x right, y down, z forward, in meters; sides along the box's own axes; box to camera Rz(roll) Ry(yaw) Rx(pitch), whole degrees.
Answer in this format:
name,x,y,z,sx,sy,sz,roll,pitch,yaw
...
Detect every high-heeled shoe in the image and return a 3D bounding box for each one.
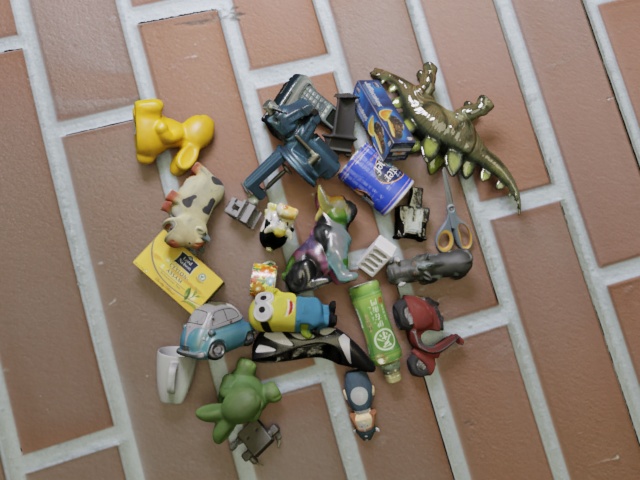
name,x,y,z,sx,sy,sz,roll,pitch,yaw
high-heeled shoe,-0.017,0.248,1.131,0.249,0.086,0.145,30,61,15

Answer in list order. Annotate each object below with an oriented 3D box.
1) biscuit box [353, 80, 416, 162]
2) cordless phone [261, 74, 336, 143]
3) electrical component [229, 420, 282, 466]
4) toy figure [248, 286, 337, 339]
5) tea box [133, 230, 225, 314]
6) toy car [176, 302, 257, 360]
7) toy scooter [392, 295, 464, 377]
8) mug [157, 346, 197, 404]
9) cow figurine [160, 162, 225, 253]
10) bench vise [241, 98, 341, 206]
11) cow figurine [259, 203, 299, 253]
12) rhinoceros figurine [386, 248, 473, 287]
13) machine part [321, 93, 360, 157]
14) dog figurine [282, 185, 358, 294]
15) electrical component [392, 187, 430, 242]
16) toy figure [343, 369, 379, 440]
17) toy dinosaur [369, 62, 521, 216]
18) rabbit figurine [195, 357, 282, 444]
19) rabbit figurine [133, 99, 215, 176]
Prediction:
name,x,y,z,sx,sy,sz,roll,pitch,yaw
biscuit box,0.135,-0.266,1.187,0.063,0.059,0.203,-8,57,-25
cordless phone,-0.025,-0.266,1.212,0.184,0.089,0.146,35,80,-20
electrical component,-0.131,0.423,1.131,0.078,0.045,0.102,36,77,28
toy figure,-0.057,0.156,1.105,0.180,0.082,0.089,5,121,-4
tea box,-0.296,0.070,1.140,0.169,0.068,0.098,40,81,0
toy car,-0.210,0.177,1.090,0.161,0.109,0.102,-15,102,-44
toy scooter,0.242,0.200,1.181,0.135,0.075,0.183,-15,88,-7
mug,-0.296,0.282,1.101,0.081,0.110,0.107,5,95,-14
cow figurine,-0.263,-0.058,1.126,0.127,0.085,0.195,33,51,-6
bench vise,-0.078,-0.174,1.138,0.240,0.129,0.223,-43,132,8
cow figurine,-0.091,-0.024,1.124,0.068,0.167,0.098,19,80,-9
rhinoceros figurine,0.240,0.064,1.177,0.190,0.112,0.073,-8,88,-3
machine part,0.049,-0.259,1.203,0.084,0.039,0.138,6,100,-27
dog figurine,-0.002,-0.004,1.166,0.192,0.108,0.219,-12,80,-5
electrical component,0.208,-0.058,1.221,0.075,0.048,0.119,3,82,-6
toy figure,0.088,0.357,1.156,0.064,0.058,0.154,-13,85,31
toy dinosaur,0.297,-0.246,1.230,0.472,0.105,0.198,36,88,8
rabbit figurine,-0.168,0.319,1.073,0.159,0.170,0.121,-35,88,-10
rabbit figurine,-0.309,-0.224,1.155,0.173,0.122,0.162,-9,87,-26
